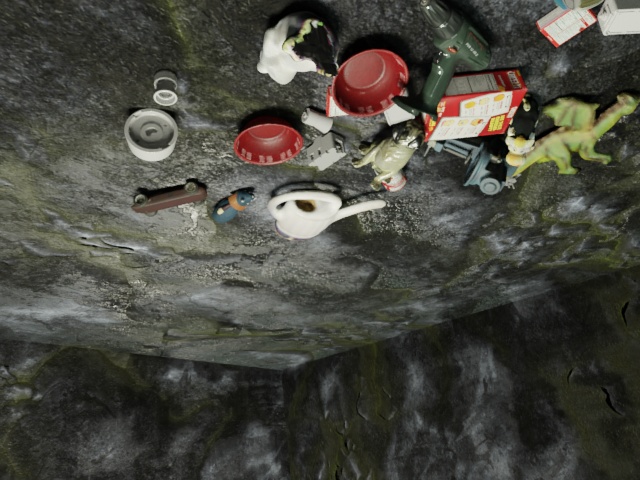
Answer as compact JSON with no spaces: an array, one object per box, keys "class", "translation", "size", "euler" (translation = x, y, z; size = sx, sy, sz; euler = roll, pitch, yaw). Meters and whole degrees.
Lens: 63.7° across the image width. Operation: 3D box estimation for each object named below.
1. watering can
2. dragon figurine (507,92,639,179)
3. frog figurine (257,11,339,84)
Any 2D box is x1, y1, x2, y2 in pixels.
[{"class":"watering can","translation":[0.005,-0.077,1.530],"size":[0.347,0.106,0.220],"euler":[3,153,-21]},{"class":"dragon figurine","translation":[0.624,-0.281,1.344],"size":[0.409,0.125,0.238],"euler":[-17,136,13]},{"class":"frog figurine","translation":[-0.045,-0.356,0.966],"size":[0.138,0.122,0.160],"euler":[-2,-169,-30]}]
